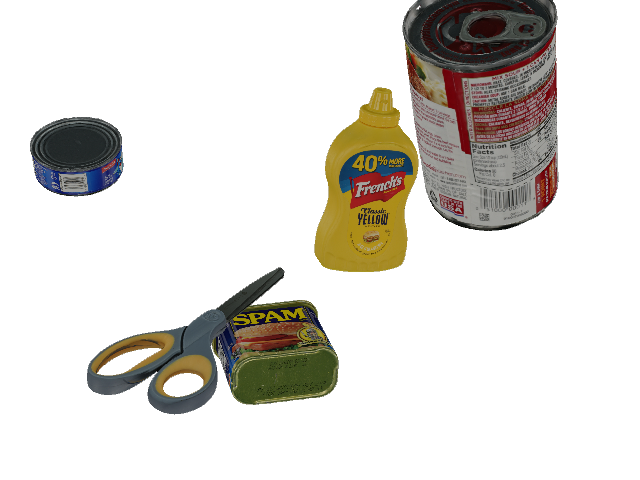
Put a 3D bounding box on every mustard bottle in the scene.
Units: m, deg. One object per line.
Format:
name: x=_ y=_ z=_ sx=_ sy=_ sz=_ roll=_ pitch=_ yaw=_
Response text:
mustard bottle: x=0.051 y=-0.063 z=1.100 sx=0.096 sy=0.192 sz=0.058 roll=0 pitch=24 yaw=-16

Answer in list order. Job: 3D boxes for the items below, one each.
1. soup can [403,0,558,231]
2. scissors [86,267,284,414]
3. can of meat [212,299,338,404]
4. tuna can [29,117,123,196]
soup can: x=0.079 y=-0.062 z=0.505 sx=0.068 sy=0.068 sz=0.102 roll=0 pitch=-44 yaw=14
scissors: x=-0.071 y=0.071 z=0.767 sx=0.201 sy=0.016 sz=0.096 roll=-23 pitch=38 yaw=-38
can of meat: x=-0.041 y=0.102 z=0.965 sx=0.102 sy=0.057 sz=0.084 roll=-5 pitch=28 yaw=-15
tuna can: x=-0.231 y=-0.080 z=1.017 sx=0.086 sy=0.034 sz=0.086 roll=2 pitch=41 yaw=-2
